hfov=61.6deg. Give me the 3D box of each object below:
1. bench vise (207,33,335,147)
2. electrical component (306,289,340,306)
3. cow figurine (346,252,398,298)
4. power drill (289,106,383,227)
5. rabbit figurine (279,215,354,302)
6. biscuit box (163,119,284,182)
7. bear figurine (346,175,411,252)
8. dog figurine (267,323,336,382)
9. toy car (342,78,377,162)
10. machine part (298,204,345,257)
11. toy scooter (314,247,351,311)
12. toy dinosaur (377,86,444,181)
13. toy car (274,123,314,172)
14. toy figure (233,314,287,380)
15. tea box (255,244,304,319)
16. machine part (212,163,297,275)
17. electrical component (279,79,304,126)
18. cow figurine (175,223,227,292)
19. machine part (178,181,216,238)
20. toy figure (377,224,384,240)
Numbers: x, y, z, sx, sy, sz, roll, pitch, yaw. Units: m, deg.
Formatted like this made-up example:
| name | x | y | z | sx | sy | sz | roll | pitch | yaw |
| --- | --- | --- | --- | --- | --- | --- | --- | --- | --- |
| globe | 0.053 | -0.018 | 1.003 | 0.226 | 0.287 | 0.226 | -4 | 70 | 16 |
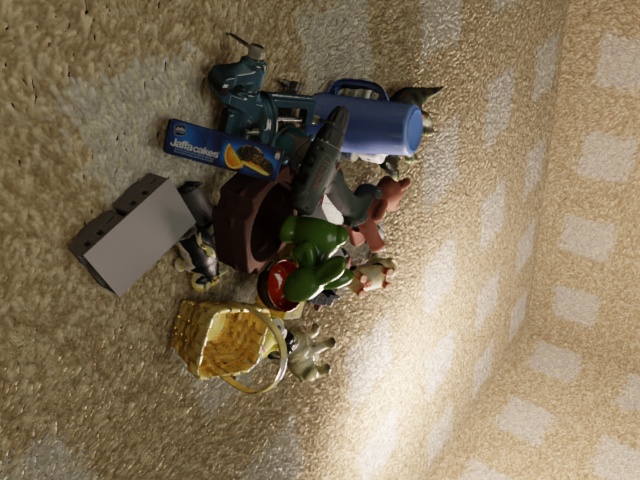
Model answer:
| name | x | y | z | sx | sy | sz | roll | pitch | yaw |
| --- | --- | --- | --- | --- | --- | --- | --- | --- | --- |
| bench vise | -0.097 | -0.256 | 1.015 | 0.240 | 0.129 | 0.223 | -5 | 118 | -35 |
| electrical component | 0.001 | 0.126 | 1.267 | 0.075 | 0.119 | 0.047 | 10 | 105 | -36 |
| cow figurine | 0.150 | 0.096 | 1.558 | 0.195 | 0.127 | 0.085 | -14 | 117 | -34 |
| power drill | 0.046 | -0.135 | 1.131 | 0.207 | 0.086 | 0.232 | 38 | 79 | -48 |
| rabbit figurine | -0.010 | 0.052 | 1.100 | 0.121 | 0.159 | 0.170 | 52 | 51 | -61 |
| biscuit box | -0.169 | -0.156 | 0.942 | 0.203 | 0.059 | 0.062 | 13 | 97 | -17 |
| bear figurine | 0.158 | -0.079 | 1.420 | 0.196 | 0.120 | 0.131 | -39 | 122 | -26 |
| dog figurine | -0.075 | 0.296 | 1.363 | 0.190 | 0.121 | 0.172 | 3 | 101 | -40 |
| toy car | 0.083 | -0.290 | 1.303 | 0.056 | 0.074 | 0.201 | -3 | 108 | -54 |
| machine part | -0.003 | -0.004 | 1.276 | 0.079 | 0.079 | 0.243 | -41 | 116 | -36 |
| toy scooter | 0.013 | 0.108 | 1.393 | 0.184 | 0.075 | 0.135 | -35 | 130 | -31 |
| toy dinosaur | 0.221 | -0.328 | 1.449 | 0.405 | 0.131 | 0.192 | -64 | 146 | -21 |
| toy car | -0.044 | -0.164 | 1.167 | 0.109 | 0.103 | 0.161 | -44 | 135 | -32 |
| toy figure | -0.155 | 0.234 | 1.222 | 0.180 | 0.089 | 0.082 | -40 | 151 | -24 |
| tea box | -0.078 | 0.088 | 1.242 | 0.068 | 0.098 | 0.169 | 7 | 98 | -55 |
| machine part | -0.128 | -0.049 | 1.082 | 0.201 | 0.087 | 0.201 | -51 | 155 | -42 |
| electrical component | -0.070 | -0.289 | 1.125 | 0.078 | 0.045 | 0.102 | -20 | 129 | -82 |
| cow figurine | -0.224 | 0.039 | 1.019 | 0.068 | 0.098 | 0.167 | -54 | 142 | -34 |
| machine part | -0.224 | -0.058 | 1.026 | 0.084 | 0.039 | 0.138 | -48 | 142 | -17 |
| toy figure | 0.140 | -0.035 | 1.522 | 0.154 | 0.058 | 0.064 | 53 | 24 | -48 |
